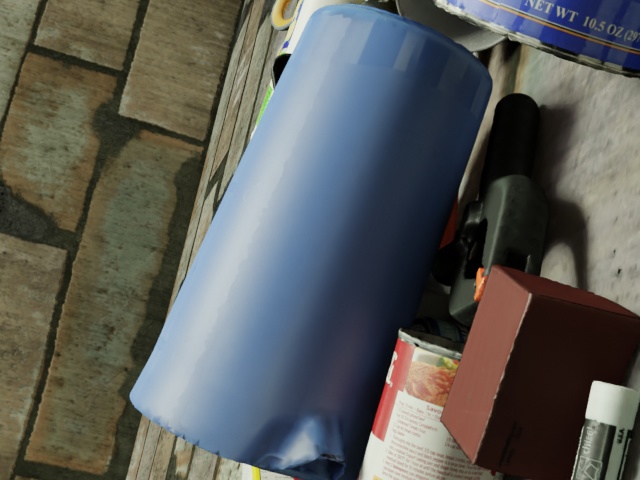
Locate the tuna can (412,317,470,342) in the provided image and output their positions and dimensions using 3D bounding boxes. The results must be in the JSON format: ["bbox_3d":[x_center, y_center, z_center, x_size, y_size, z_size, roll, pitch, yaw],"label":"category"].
[{"bbox_3d":[0.062,0.087,0.597,0.086,0.033,0.086,-165,90,-78],"label":"tuna can"}]

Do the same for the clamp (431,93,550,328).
[{"bbox_3d":[0.092,-0.013,0.550,0.171,0.039,0.120,-94,18,-76],"label":"clamp"}]

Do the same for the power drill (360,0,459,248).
[{"bbox_3d":[0.049,-0.074,0.739,0.188,0.057,0.184,-114,25,-75],"label":"power drill"}]

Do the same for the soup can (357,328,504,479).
[{"bbox_3d":[0.057,0.101,0.516,0.068,0.068,0.102,-155,81,-78],"label":"soup can"}]

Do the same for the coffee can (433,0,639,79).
[{"bbox_3d":[0.121,-0.154,0.462,0.103,0.102,0.140,-104,31,-67],"label":"coffee can"}]

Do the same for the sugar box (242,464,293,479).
[{"bbox_3d":[-0.034,0.219,0.819,0.176,0.048,0.093,-112,25,-67],"label":"sugar box"}]

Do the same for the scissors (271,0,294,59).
[{"bbox_3d":[0.017,-0.234,0.913,0.202,0.016,0.096,-53,42,20],"label":"scissors"}]

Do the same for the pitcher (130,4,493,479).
[{"bbox_3d":[-0.004,0.001,0.588,0.243,0.149,0.145,-68,-15,-2],"label":"pitcher"}]

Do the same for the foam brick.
[{"bbox_3d":[0.091,0.057,0.451,0.051,0.053,0.078,-123,50,-74],"label":"foam brick"}]

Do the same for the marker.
[{"bbox_3d":[0.101,0.115,0.412,0.020,0.020,0.121,169,115,-77],"label":"marker"}]

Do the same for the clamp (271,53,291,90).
[{"bbox_3d":[-0.007,-0.022,0.788,0.210,0.036,0.164,89,169,-46],"label":"clamp"}]

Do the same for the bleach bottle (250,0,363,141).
[{"bbox_3d":[0.008,-0.178,0.846,0.102,0.068,0.251,-93,20,-76],"label":"bleach bottle"}]

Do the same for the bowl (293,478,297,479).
[{"bbox_3d":[0.006,0.116,0.771,0.162,0.055,0.162,-165,90,-79],"label":"bowl"}]
